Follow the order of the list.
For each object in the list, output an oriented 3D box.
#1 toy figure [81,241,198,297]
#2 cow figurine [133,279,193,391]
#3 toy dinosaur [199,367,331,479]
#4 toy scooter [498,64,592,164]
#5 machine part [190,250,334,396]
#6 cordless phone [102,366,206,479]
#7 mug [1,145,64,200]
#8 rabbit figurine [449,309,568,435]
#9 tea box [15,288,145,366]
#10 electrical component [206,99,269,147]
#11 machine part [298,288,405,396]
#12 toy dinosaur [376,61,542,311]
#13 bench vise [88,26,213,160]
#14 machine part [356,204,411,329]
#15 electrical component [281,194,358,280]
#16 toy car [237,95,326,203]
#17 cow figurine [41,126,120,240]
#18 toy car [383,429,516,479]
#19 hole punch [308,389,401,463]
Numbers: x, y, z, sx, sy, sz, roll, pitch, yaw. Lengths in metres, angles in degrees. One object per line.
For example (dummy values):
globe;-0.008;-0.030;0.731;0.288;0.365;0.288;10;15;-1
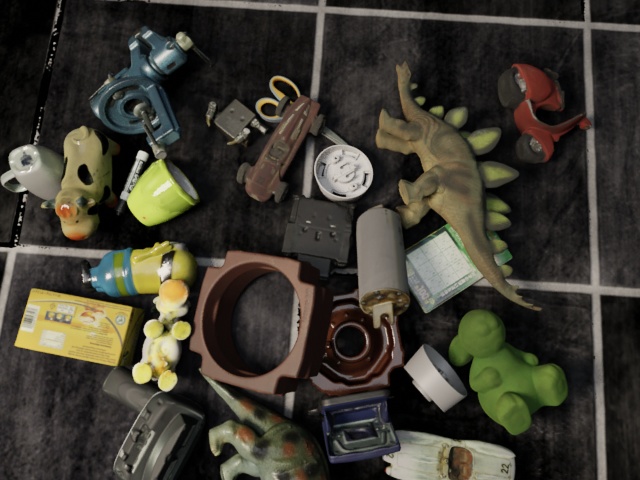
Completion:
toy figure;-0.292;0.054;0.881;0.180;0.082;0.089;-11;94;-8
cow figurine;-0.241;0.144;0.849;0.068;0.098;0.167;15;83;-12
toy dinosaur;-0.047;0.359;0.799;0.192;0.131;0.405;-14;73;-15
toy scooter;0.395;-0.227;0.937;0.135;0.075;0.184;-12;81;-2
machine part;-0.089;0.124;0.827;0.201;0.087;0.201;7;80;26
cordless phone;-0.286;0.292;0.840;0.184;0.088;0.146;25;80;17
mug;-0.483;-0.116;0.905;0.110;0.107;0.081;-15;78;-5
rabbit figurine;0.267;0.173;0.811;0.121;0.159;0.170;-29;98;-7
tea box;-0.383;0.141;0.868;0.170;0.068;0.098;12;79;2
electrical component;-0.153;-0.207;0.952;0.078;0.045;0.102;-43;81;-7
machine part;0.049;0.164;0.865;0.179;0.056;0.179;0;79;1
toy dinosaur;0.221;-0.094;0.893;0.199;0.105;0.471;-15;77;-3
bench vise;-0.283;-0.241;0.913;0.224;0.128;0.241;-29;62;2
machine part;0.098;0.032;0.846;0.079;0.079;0.243;2;47;1
electrical component;-0.002;-0.003;0.901;0.115;0.058;0.134;8;78;4
toy car;-0.065;-0.160;0.929;0.089;0.053;0.202;30;88;8
cow figurine;-0.391;-0.094;0.889;0.086;0.127;0.195;-2;76;3
toy car;0.197;0.339;0.825;0.202;0.056;0.073;8;78;2
hole punch;0.057;0.279;0.808;0.142;0.115;0.092;-12;71;-4
